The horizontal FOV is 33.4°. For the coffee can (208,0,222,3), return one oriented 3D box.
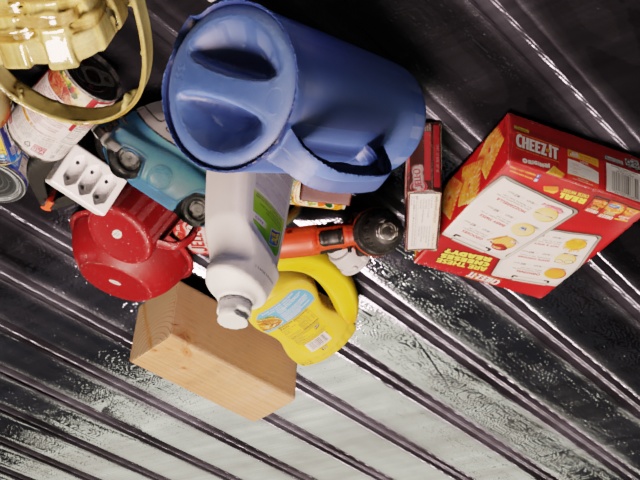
[{"bbox_3d":[-0.019,-0.238,0.818,0.140,0.103,0.103,-1,147,11],"label":"coffee can"}]

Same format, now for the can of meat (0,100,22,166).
[{"bbox_3d":[-0.361,-0.123,1.102,0.102,0.057,0.084,6,150,1],"label":"can of meat"}]

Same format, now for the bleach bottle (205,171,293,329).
[{"bbox_3d":[-0.071,-0.037,1.003,0.068,0.250,0.102,-15,142,29],"label":"bleach bottle"}]

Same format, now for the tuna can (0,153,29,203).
[{"bbox_3d":[-0.367,-0.078,1.193,0.086,0.033,0.086,4,148,3],"label":"tuna can"}]

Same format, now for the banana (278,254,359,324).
[{"bbox_3d":[-0.004,0.044,1.301,0.197,0.037,0.070,29,105,-43],"label":"banana"}]

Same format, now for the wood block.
[{"bbox_3d":[-0.135,0.149,1.399,0.205,0.091,0.090,32,133,-30],"label":"wood block"}]

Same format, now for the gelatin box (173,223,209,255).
[{"bbox_3d":[-0.135,-0.015,1.256,0.073,0.030,0.089,6,147,0],"label":"gelatin box"}]

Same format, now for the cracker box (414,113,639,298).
[{"bbox_3d":[0.218,-0.030,1.133,0.164,0.072,0.214,16,147,-14],"label":"cracker box"}]

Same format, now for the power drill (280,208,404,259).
[{"bbox_3d":[-0.007,0.001,1.139,0.187,0.057,0.184,-6,179,-4],"label":"power drill"}]

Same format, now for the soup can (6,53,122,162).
[{"bbox_3d":[-0.249,-0.131,1.036,0.068,0.068,0.102,30,126,-32],"label":"soup can"}]

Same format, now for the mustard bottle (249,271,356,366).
[{"bbox_3d":[-0.042,0.083,1.355,0.096,0.058,0.191,-35,131,13],"label":"mustard bottle"}]

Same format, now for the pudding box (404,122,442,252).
[{"bbox_3d":[0.105,-0.054,1.096,0.039,0.090,0.113,1,148,6],"label":"pudding box"}]

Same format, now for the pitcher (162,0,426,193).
[{"bbox_3d":[-0.003,-0.109,0.908,0.145,0.149,0.242,-2,179,34],"label":"pitcher"}]

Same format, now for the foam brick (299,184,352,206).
[{"bbox_3d":[0.010,-0.079,1.074,0.053,0.051,0.078,8,106,-2],"label":"foam brick"}]

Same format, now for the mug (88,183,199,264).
[{"bbox_3d":[-0.190,-0.023,1.170,0.117,0.081,0.093,25,137,9],"label":"mug"}]

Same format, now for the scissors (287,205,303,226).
[{"bbox_3d":[-0.074,0.002,1.247,0.096,0.016,0.202,-9,147,-16],"label":"scissors"}]

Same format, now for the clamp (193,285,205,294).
[{"bbox_3d":[-0.133,0.133,1.481,0.164,0.036,0.210,21,141,-19],"label":"clamp"}]

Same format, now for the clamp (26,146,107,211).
[{"bbox_3d":[-0.262,-0.085,1.161,0.120,0.039,0.172,20,144,-9],"label":"clamp"}]

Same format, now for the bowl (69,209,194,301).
[{"bbox_3d":[-0.237,0.028,1.289,0.162,0.055,0.162,16,153,8],"label":"bowl"}]
